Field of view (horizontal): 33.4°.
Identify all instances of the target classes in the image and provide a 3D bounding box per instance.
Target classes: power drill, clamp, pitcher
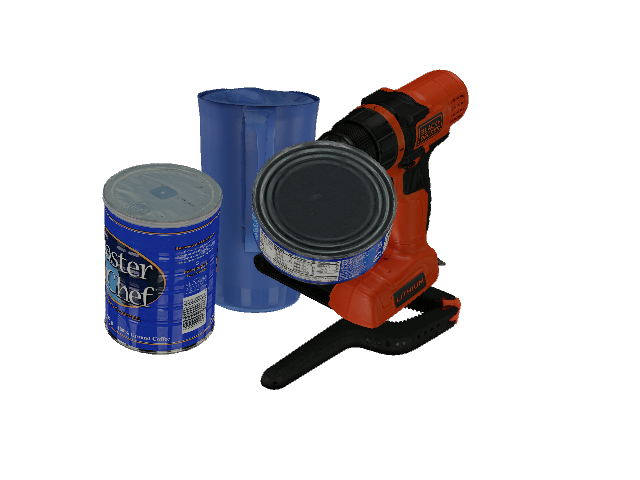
[{"bbox_3d":[0.047,-0.026,0.838,0.057,0.188,0.184,28,43,31],"label":"power drill"},{"bbox_3d":[0.033,0.081,1.049,0.210,0.164,0.036,3,-42,-1],"label":"clamp"},{"bbox_3d":[-0.072,-0.045,1.184,0.145,0.243,0.148,15,20,39],"label":"pitcher"}]

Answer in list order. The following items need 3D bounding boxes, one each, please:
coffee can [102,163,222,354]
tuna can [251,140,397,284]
[{"bbox_3d":[-0.142,0.016,0.957,0.102,0.140,0.103,5,32,-3],"label":"coffee can"},{"bbox_3d":[0.002,-0.016,0.639,0.086,0.086,0.034,0,-34,-5],"label":"tuna can"}]
